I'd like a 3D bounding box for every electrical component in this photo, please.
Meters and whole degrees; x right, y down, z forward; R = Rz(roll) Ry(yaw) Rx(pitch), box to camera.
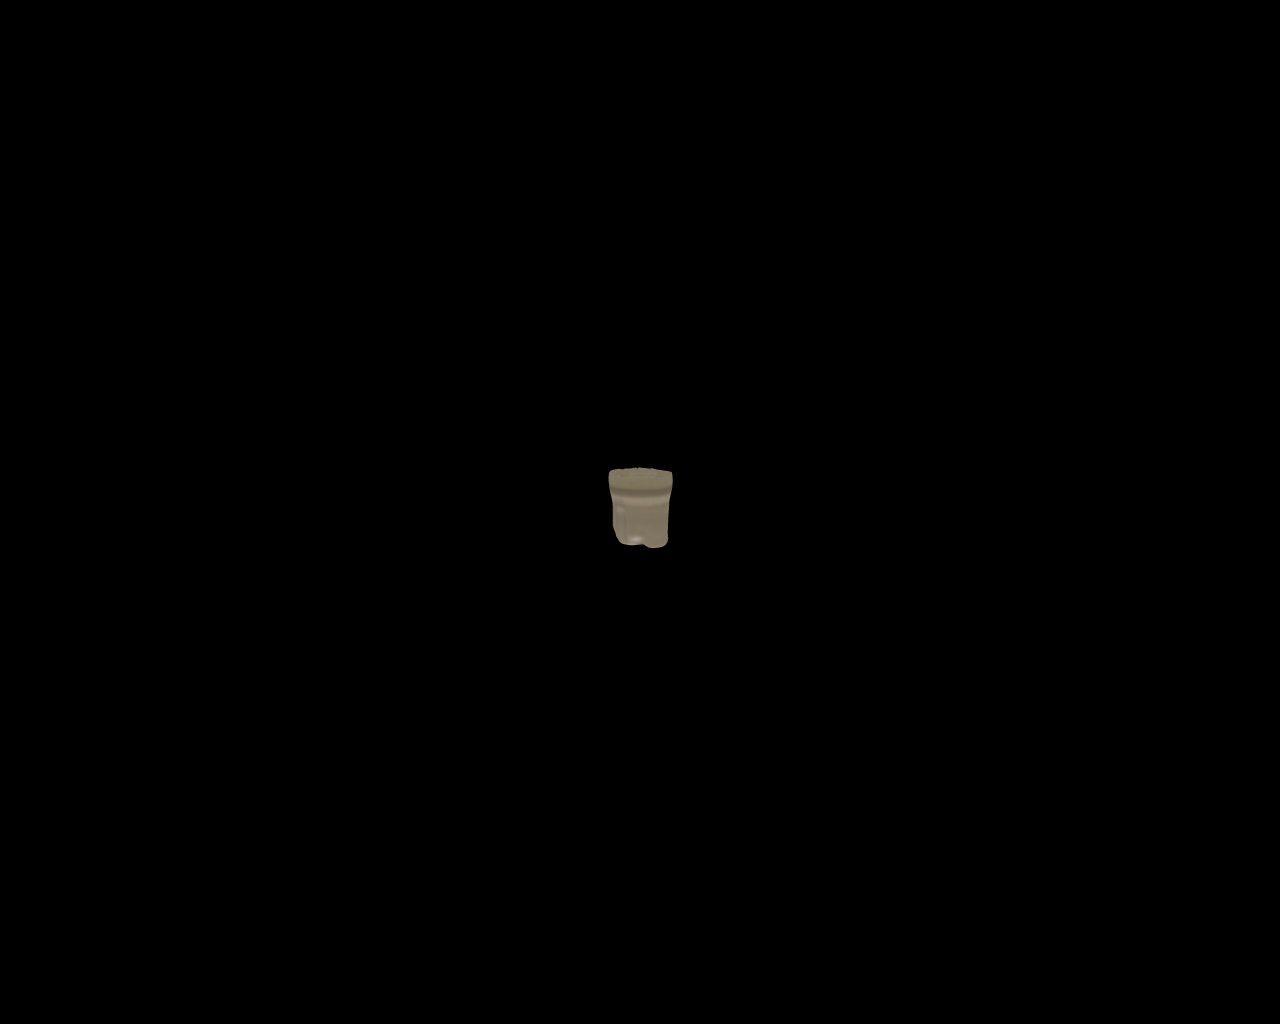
[{"bbox_3d":[0.001,-0.003,0.650,0.040,0.046,0.040,0,11,0],"label":"electrical component"}]
